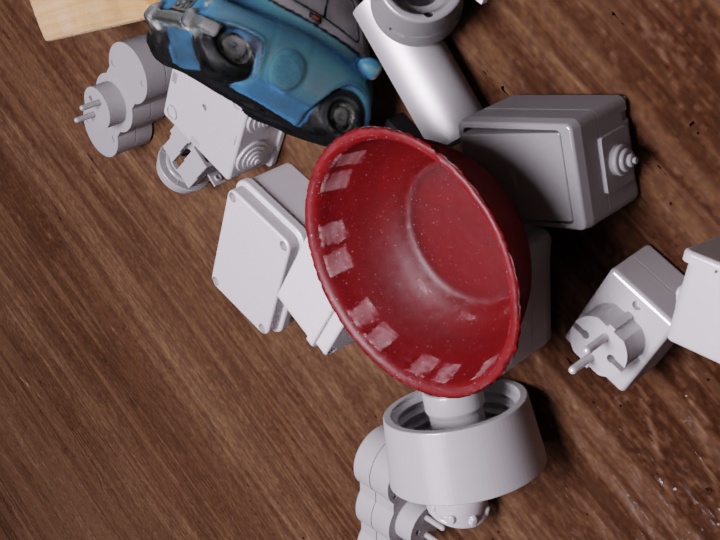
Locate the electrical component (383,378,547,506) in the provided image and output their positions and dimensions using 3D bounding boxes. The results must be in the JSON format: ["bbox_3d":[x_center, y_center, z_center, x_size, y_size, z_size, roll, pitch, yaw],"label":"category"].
[{"bbox_3d":[0.067,0.106,0.722,0.108,0.108,0.060,2,108,49],"label":"electrical component"}]

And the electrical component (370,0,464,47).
[{"bbox_3d":[0.034,-0.160,0.614,0.055,0.055,0.047,60,179,1],"label":"electrical component"}]

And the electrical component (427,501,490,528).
[{"bbox_3d":[0.076,0.155,0.794,0.048,0.048,0.062,29,126,35],"label":"electrical component"}]

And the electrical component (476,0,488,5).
[{"bbox_3d":[0.073,-0.243,0.524,0.105,0.060,0.186,45,140,20],"label":"electrical component"}]

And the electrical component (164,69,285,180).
[{"bbox_3d":[-0.100,-0.129,0.809,0.099,0.048,0.099,46,140,19],"label":"electrical component"}]

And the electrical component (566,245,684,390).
[{"bbox_3d":[0.145,0.035,0.606,0.047,0.077,0.065,45,141,20],"label":"electrical component"}]

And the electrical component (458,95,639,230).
[{"bbox_3d":[0.108,-0.060,0.600,0.096,0.061,0.061,10,120,46],"label":"electrical component"}]

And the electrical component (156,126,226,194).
[{"bbox_3d":[-0.136,-0.093,0.879,0.055,0.048,0.066,-37,83,46],"label":"electrical component"}]

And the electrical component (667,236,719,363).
[{"bbox_3d":[0.206,0.020,0.508,0.100,0.100,0.048,28,119,36],"label":"electrical component"}]

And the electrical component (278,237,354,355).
[{"bbox_3d":[0.000,0.000,0.752,0.057,0.078,0.113,52,142,17],"label":"electrical component"}]

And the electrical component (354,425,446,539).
[{"bbox_3d":[0.039,0.194,0.852,0.074,0.052,0.138,26,131,37],"label":"electrical component"}]

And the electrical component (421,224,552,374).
[{"bbox_3d":[0.083,0.017,0.679,0.062,0.061,0.096,21,127,41],"label":"electrical component"}]

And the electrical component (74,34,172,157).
[{"bbox_3d":[-0.206,-0.141,0.905,0.052,0.074,0.138,56,143,7],"label":"electrical component"}]

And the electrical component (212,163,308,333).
[{"bbox_3d":[-0.066,-0.015,0.836,0.078,0.057,0.113,43,140,23],"label":"electrical component"}]
